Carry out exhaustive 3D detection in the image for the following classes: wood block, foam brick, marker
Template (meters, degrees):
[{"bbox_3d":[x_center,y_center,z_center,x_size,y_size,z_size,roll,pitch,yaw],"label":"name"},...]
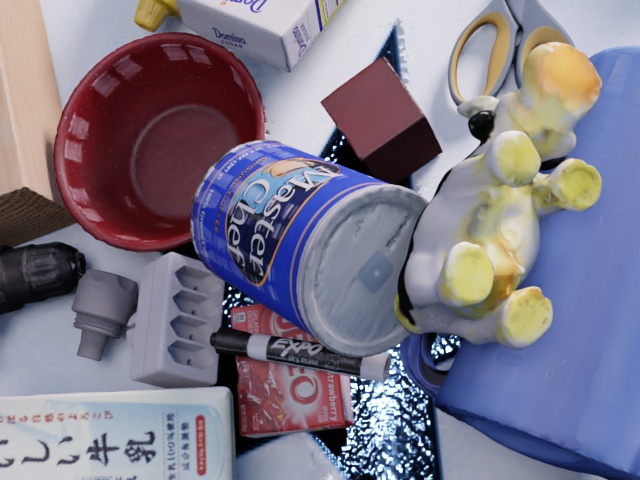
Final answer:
[{"bbox_3d":[-0.254,-0.105,0.803,0.090,0.090,0.206,-20,72,12],"label":"wood block"},{"bbox_3d":[0.042,-0.075,0.710,0.051,0.078,0.053,-34,70,5],"label":"foam brick"},{"bbox_3d":[-0.014,0.073,0.690,0.121,0.020,0.020,8,79,18],"label":"marker"}]

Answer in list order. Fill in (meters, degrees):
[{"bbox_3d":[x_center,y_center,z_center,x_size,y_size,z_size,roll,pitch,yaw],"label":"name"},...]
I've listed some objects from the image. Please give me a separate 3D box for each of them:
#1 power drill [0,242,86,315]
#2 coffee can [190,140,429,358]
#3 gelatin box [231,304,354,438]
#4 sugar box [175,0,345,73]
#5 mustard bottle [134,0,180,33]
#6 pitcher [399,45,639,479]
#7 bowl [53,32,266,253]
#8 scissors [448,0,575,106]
[{"bbox_3d":[-0.251,0.098,0.773,0.184,0.057,0.187,-11,72,12],"label":"power drill"},{"bbox_3d":[-0.004,0.001,0.662,0.140,0.102,0.103,26,85,53],"label":"coffee can"},{"bbox_3d":[-0.019,0.084,0.716,0.073,0.030,0.089,-9,75,15],"label":"gelatin box"},{"bbox_3d":[-0.014,-0.205,0.752,0.093,0.048,0.176,26,69,22],"label":"sugar box"},{"bbox_3d":[-0.088,-0.243,0.802,0.096,0.058,0.191,25,85,22],"label":"mustard bottle"},{"bbox_3d":[0.159,0.012,0.631,0.149,0.145,0.243,24,79,-11],"label":"pitcher"},{"bbox_3d":[-0.107,-0.064,0.766,0.162,0.055,0.162,-4,76,16],"label":"bowl"},{"bbox_3d":[0.152,-0.176,0.732,0.096,0.016,0.202,23,87,18],"label":"scissors"}]
